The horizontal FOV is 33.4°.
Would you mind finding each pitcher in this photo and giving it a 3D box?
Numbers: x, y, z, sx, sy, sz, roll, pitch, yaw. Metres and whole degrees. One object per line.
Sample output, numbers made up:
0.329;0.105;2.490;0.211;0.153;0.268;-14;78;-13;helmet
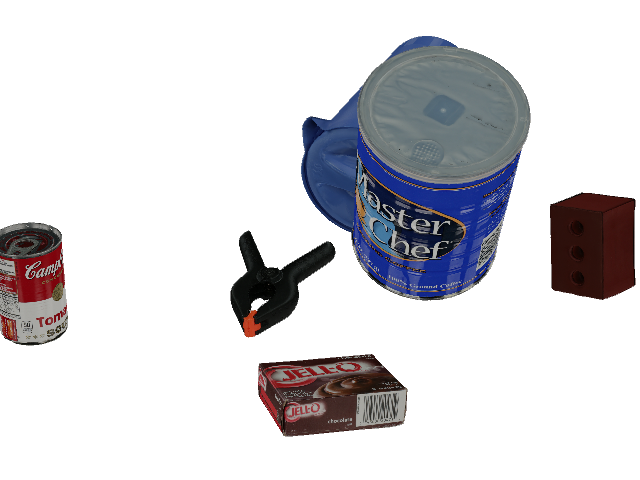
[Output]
0.093;-0.115;1.152;0.145;0.149;0.242;5;38;26;pitcher

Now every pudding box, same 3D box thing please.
0.009;0.135;0.941;0.113;0.039;0.090;-1;15;-17;pudding box

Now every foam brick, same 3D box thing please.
0.228;0.004;0.894;0.051;0.078;0.053;-20;22;-41;foam brick

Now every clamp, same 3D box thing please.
-0.048;0.048;1.254;0.120;0.039;0.171;-3;40;10;clamp

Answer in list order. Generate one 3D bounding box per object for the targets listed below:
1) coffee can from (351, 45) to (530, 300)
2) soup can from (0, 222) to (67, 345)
0.073;-0.040;0.689;0.103;0.103;0.140;0;-33;0;coffee can
-0.284;0.043;1.044;0.068;0.102;0.068;2;28;-1;soup can
